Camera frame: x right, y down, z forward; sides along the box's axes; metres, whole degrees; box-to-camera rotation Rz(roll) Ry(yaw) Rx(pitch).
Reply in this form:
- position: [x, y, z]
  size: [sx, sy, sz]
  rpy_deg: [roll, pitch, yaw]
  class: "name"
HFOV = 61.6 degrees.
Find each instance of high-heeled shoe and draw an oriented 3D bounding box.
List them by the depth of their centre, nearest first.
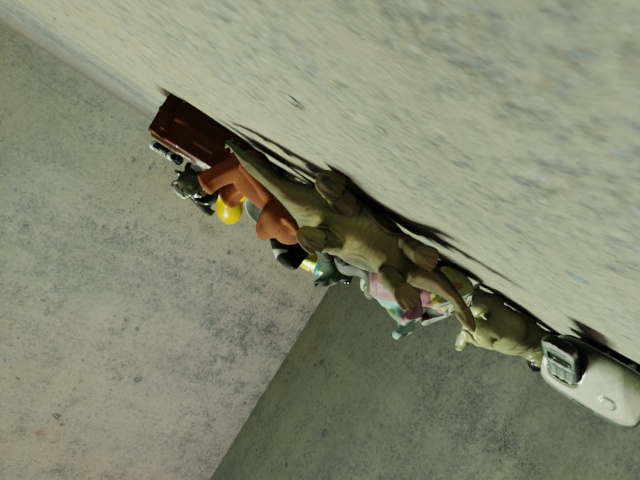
- position: [-0.079, -0.058, 1.029]
  size: [0.249, 0.086, 0.145]
  rpy_deg: [-106, -10, -57]
  class: "high-heeled shoe"

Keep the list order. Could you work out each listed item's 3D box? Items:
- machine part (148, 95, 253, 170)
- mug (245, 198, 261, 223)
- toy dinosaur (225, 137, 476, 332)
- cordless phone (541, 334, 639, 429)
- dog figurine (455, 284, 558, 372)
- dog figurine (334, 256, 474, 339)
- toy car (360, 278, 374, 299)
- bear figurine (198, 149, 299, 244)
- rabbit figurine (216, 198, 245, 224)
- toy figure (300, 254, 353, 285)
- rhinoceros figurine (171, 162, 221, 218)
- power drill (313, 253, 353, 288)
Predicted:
- position: [-0.228, -0.187, 1.049]
  size: [0.201, 0.087, 0.201]
  rpy_deg: [32, -179, -17]
  class: "machine part"
- position: [-0.107, -0.086, 1.192]
  size: [0.081, 0.107, 0.109]
  rpy_deg: [44, 144, -3]
  class: "mug"
- position: [0.028, -0.024, 0.765]
  size: [0.471, 0.105, 0.198]
  rpy_deg: [38, -176, 8]
  class: "toy dinosaur"
- position: [0.375, 0.179, 0.733]
  size: [0.147, 0.088, 0.184]
  rpy_deg: [32, 175, 36]
  class: "cordless phone"
- position: [0.344, 0.161, 0.933]
  size: [0.191, 0.121, 0.172]
  rpy_deg: [17, 178, 16]
  class: "dog figurine"
- position: [0.135, 0.043, 0.928]
  size: [0.108, 0.191, 0.219]
  rpy_deg: [88, 156, -67]
  class: "dog figurine"
- position: [0.165, 0.107, 1.179]
  size: [0.073, 0.056, 0.202]
  rpy_deg: [-2, -179, -30]
  class: "toy car"
- position: [-0.101, -0.056, 0.923]
  size: [0.196, 0.132, 0.120]
  rpy_deg: [60, -172, 19]
  class: "bear figurine"
- position: [-0.205, -0.119, 1.362]
  size: [0.122, 0.173, 0.162]
  rpy_deg: [36, -174, 26]
  class: "rabbit figurine"
- position: [-0.003, 0.042, 1.267]
  size: [0.180, 0.089, 0.082]
  rpy_deg: [22, 155, 11]
  class: "toy figure"
- position: [-0.238, -0.107, 1.066]
  size: [0.112, 0.073, 0.190]
  rpy_deg: [43, 179, -12]
  class: "rhinoceros figurine"
- position: [-0.002, -0.004, 1.164]
  size: [0.086, 0.207, 0.232]
  rpy_deg: [-12, -179, -16]
  class: "power drill"
